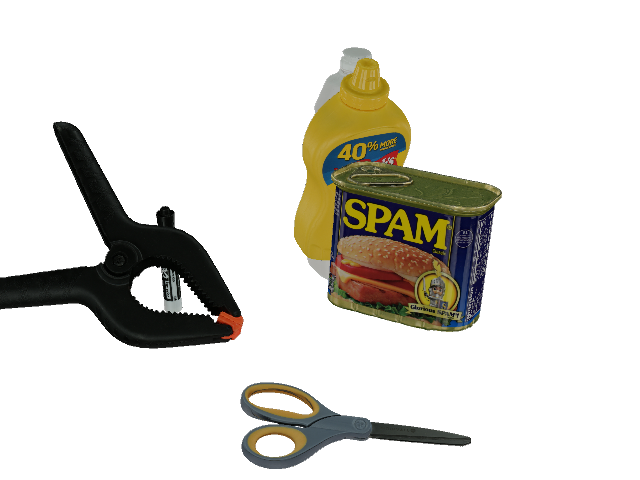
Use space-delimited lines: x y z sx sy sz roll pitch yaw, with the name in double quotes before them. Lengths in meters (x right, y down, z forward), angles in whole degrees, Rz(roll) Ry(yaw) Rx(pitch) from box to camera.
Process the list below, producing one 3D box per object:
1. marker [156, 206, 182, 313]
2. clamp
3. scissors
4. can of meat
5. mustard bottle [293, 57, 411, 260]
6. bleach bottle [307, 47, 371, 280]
"marker" -0.157 0.020 1.106 0.020 0.121 0.020 -1 29 0
"clamp" -0.149 0.010 0.792 0.210 0.164 0.036 21 -20 0
"scissors" 0.021 0.173 0.910 0.202 0.016 0.096 16 42 12
"can of meat" 0.055 0.004 0.663 0.102 0.084 0.057 14 22 24
"mustard bottle" 0.031 -0.072 0.929 0.096 0.192 0.058 -12 43 -20
"bleach bottle" 0.039 -0.083 1.139 0.102 0.251 0.068 -14 34 -27
